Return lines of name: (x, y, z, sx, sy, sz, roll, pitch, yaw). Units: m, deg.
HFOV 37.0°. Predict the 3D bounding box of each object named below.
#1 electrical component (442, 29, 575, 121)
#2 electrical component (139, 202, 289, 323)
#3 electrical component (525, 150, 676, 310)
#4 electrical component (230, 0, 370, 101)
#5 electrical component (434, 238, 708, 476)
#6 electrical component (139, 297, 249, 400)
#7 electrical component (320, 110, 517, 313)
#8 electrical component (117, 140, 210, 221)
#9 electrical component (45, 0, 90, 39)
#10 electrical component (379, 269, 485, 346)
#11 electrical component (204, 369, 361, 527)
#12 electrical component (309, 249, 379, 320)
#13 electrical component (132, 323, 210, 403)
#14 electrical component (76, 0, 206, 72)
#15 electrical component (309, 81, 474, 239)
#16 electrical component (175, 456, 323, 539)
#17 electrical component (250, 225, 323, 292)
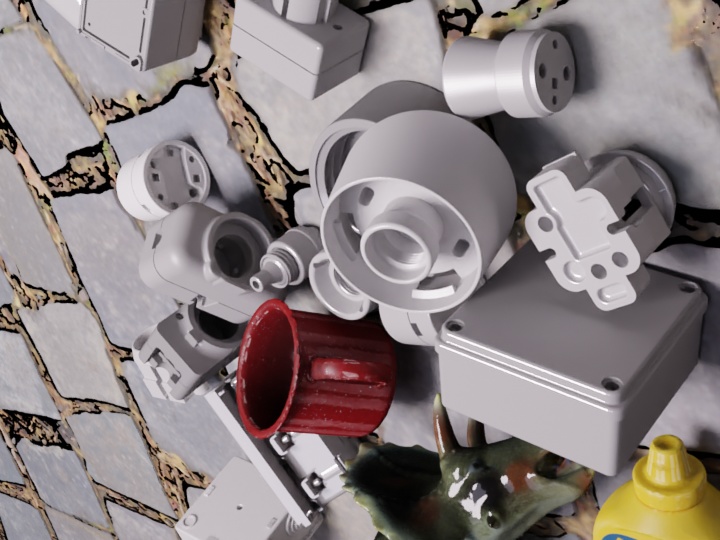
electrical component: (0.077, -0.101, 0.558, 0.055, 0.045, 0.045, 4, 121, 40)
electrical component: (-0.098, -0.005, 0.757, 0.095, 0.053, 0.059, 26, 150, -30)
electrical component: (0.127, -0.028, 0.555, 0.058, 0.057, 0.078, -25, 100, 49)
electrical component: (-0.032, -0.151, 0.622, 0.066, 0.047, 0.076, 35, 137, 19)
electrical component: (0.114, 0.042, 0.579, 0.109, 0.109, 0.056, 20, 133, 32)
electrical component: (-0.113, 0.047, 0.809, 0.050, 0.089, 0.055, 48, 140, 5)
electrical component: (0.030, -0.028, 0.579, 0.099, 0.064, 0.099, 14, 133, 15)
electrical component: (-0.145, -0.063, 0.787, 0.047, 0.055, 0.055, -10, 111, 50)
electrical component: (-0.197, -0.212, 0.734, 0.077, 0.043, 0.079, 42, 139, 12)
electrical component: (0.045, 0.021, 0.671, 0.047, 0.055, 0.055, -5, 115, 49)
electrical component: (-0.053, 0.123, 0.822, 0.063, 0.079, 0.121, -34, 93, 21)
electrical component: (0.000, 0.000, 0.702, 0.055, 0.047, 0.055, 24, 132, 29)
electrical component: (-0.163, 0.077, 0.912, 0.066, 0.048, 0.055, 4, 129, 41)
electrical component: (-0.134, -0.186, 0.686, 0.062, 0.061, 0.096, 33, 129, 21)
electrical component: (0.019, -0.050, 0.637, 0.108, 0.060, 0.108, 24, 132, 29)
electrical component: (-0.094, 0.213, 0.907, 0.100, 0.099, 0.048, 17, 141, 34)
electrical component: (-0.051, -0.004, 0.735, 0.035, 0.061, 0.035, 24, 132, 29)
